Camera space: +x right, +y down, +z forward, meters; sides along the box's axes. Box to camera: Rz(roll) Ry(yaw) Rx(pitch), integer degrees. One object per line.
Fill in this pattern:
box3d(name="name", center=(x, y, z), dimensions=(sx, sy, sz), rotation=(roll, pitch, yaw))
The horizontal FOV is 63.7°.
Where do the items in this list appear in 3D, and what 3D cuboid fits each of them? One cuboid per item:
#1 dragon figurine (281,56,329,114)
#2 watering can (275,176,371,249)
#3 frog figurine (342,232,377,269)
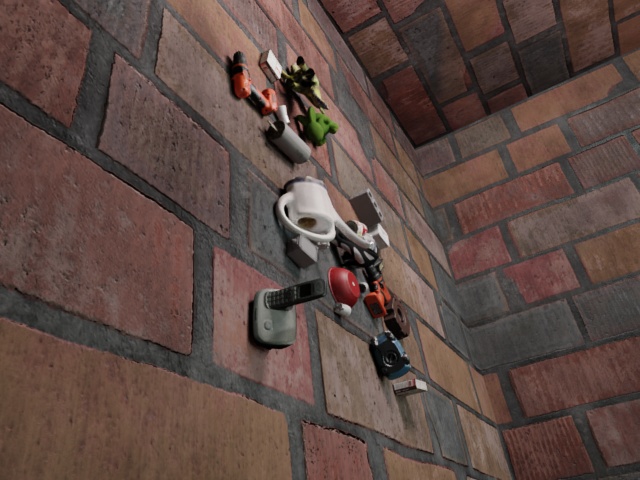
box3d(name="dragon figurine", center=(-0.034, -0.589, 2.053), dimensions=(0.417, 0.121, 0.240), rotation=(58, 12, 29))
box3d(name="watering can", center=(0.005, -0.082, 1.633), dimensions=(0.346, 0.102, 0.229), rotation=(14, 50, -33))
box3d(name="frog figurine", center=(0.158, 0.041, 1.936), dimensions=(0.159, 0.123, 0.138), rotation=(19, 84, -74))
